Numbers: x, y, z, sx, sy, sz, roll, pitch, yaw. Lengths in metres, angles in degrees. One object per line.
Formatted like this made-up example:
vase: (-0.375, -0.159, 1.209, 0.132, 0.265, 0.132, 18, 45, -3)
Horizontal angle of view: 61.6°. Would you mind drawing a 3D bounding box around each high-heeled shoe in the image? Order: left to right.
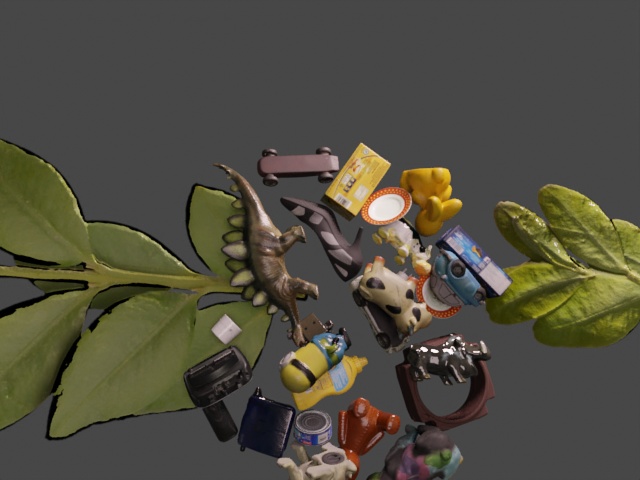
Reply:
high-heeled shoe: (-0.003, -0.004, 1.314, 0.249, 0.086, 0.145, 24, -73, 14)

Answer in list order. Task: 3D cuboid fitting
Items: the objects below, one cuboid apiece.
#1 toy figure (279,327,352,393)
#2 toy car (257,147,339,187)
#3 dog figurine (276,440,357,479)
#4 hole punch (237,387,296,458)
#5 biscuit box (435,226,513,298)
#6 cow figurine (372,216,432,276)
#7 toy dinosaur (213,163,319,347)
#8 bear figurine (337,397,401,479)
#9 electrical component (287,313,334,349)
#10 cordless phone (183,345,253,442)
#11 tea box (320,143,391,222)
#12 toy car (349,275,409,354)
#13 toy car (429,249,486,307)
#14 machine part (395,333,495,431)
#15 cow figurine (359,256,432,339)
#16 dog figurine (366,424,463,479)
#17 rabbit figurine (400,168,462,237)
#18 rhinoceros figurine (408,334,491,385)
toy figure: (-0.008, 0.263, 1.184, 0.180, 0.082, 0.089, -24, -141, -26)
toy car: (-0.055, -0.181, 1.334, 0.202, 0.053, 0.089, -4, -111, -7)
dog figurine: (-0.005, 0.541, 1.134, 0.173, 0.121, 0.190, 1, -81, 32)
hole punch: (-0.117, 0.411, 1.186, 0.116, 0.092, 0.142, 16, -100, -3)
biscuit box: (0.388, 0.056, 1.358, 0.202, 0.063, 0.059, 45, -104, 2)
cow figurine: (0.221, 0.011, 1.332, 0.167, 0.068, 0.098, 44, -117, 8)
toy dinosaur: (-0.128, 0.023, 1.256, 0.199, 0.105, 0.471, -15, -103, -9)
bear figurine: (0.075, 0.457, 1.190, 0.120, 0.132, 0.196, 32, -111, -5)
electrical component: (-0.016, 0.222, 1.265, 0.102, 0.045, 0.078, -40, -121, -18)
cordless phone: (-0.206, 0.345, 1.197, 0.147, 0.089, 0.184, -27, -84, -15)
tea box: (0.088, -0.144, 1.343, 0.098, 0.068, 0.169, 37, -106, -2)
toy car: (0.143, 0.177, 1.295, 0.073, 0.056, 0.201, -28, -94, -21)
toy car: (0.320, 0.106, 1.302, 0.103, 0.109, 0.161, -38, -80, 7)
machine part: (0.296, 0.334, 1.274, 0.201, 0.087, 0.201, -14, -97, -13)
cow figurine: (0.175, 0.141, 1.239, 0.195, 0.085, 0.127, 33, -116, -8)
dog figurine: (0.185, 0.517, 1.175, 0.219, 0.191, 0.108, -38, -87, -30)
rabbit figurine: (0.282, -0.091, 1.339, 0.122, 0.162, 0.173, 3, -84, -22)
rhinoceros figurine: (0.290, 0.269, 1.210, 0.190, 0.073, 0.112, 1, -113, -8)
